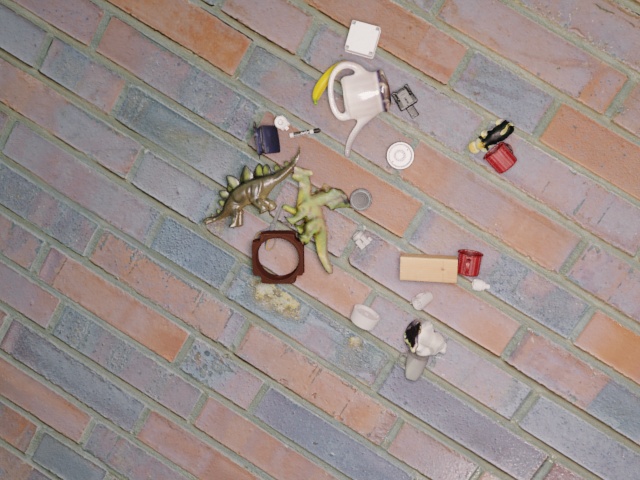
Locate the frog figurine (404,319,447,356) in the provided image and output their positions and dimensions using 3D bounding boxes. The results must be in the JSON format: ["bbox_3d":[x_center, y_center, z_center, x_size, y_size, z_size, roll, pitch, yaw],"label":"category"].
[{"bbox_3d":[0.407,0.375,1.967,0.159,0.121,0.139,16,71,-29],"label":"frog figurine"}]

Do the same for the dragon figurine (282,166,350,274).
[{"bbox_3d":[0.006,-0.099,1.960,0.242,0.122,0.410,-37,92,2],"label":"dragon figurine"}]

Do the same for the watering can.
[{"bbox_3d":[0.153,-0.487,1.897,0.224,0.106,0.342,-10,109,8],"label":"watering can"}]
